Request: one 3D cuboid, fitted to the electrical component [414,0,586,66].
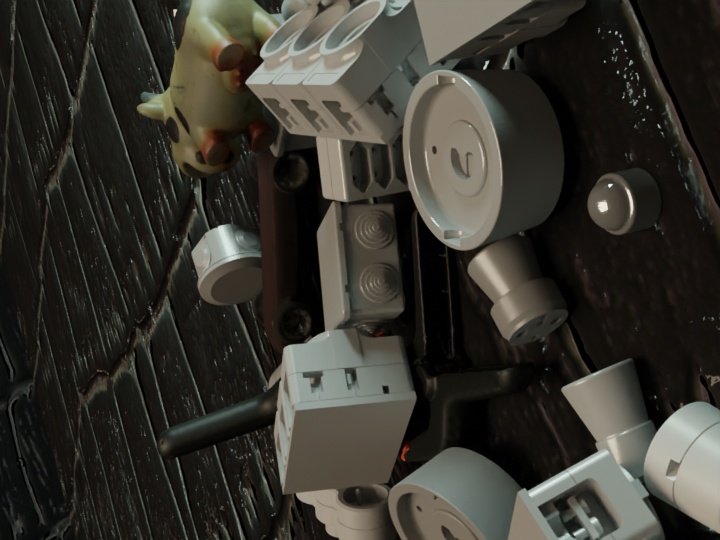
[{"bbox_3d":[0.094,-0.190,0.569,0.186,0.060,0.105,-17,86,64],"label":"electrical component"}]

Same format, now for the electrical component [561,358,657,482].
[{"bbox_3d":[0.148,0.088,0.609,0.065,0.044,0.044,67,152,11],"label":"electrical component"}]

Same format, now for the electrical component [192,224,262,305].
[{"bbox_3d":[-0.127,-0.004,1.076,0.080,0.080,0.051,112,143,-50],"label":"electrical component"}]

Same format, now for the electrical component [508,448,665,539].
[{"bbox_3d":[0.135,0.183,0.595,0.105,0.060,0.186,58,167,28],"label":"electrical component"}]

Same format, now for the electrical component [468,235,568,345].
[{"bbox_3d":[0.098,0.013,0.668,0.055,0.045,0.045,64,151,25],"label":"electrical component"}]

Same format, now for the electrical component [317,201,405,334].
[{"bbox_3d":[0.000,0.000,0.824,0.099,0.048,0.099,127,139,-73],"label":"electrical component"}]

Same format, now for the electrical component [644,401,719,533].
[{"bbox_3d":[0.179,0.101,0.537,0.047,0.055,0.055,33,130,51],"label":"electrical component"}]

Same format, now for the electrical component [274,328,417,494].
[{"bbox_3d":[-0.016,0.111,0.833,0.150,0.089,0.061,102,161,-55],"label":"electrical component"}]

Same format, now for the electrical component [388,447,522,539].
[{"bbox_3d":[0.079,0.174,0.749,0.108,0.060,0.108,34,144,29],"label":"electrical component"}]

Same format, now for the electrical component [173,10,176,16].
[{"bbox_3d":[-0.133,-0.189,1.023,0.079,0.063,0.121,20,119,60],"label":"electrical component"}]

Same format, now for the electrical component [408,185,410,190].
[{"bbox_3d":[0.055,-0.074,0.724,0.040,0.040,0.046,42,132,50],"label":"electrical component"}]

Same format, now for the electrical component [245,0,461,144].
[{"bbox_3d":[-0.009,-0.144,0.744,0.061,0.089,0.150,47,166,-26],"label":"electrical component"}]

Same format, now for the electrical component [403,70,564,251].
[{"bbox_3d":[0.079,-0.070,0.652,0.108,0.060,0.108,37,133,53],"label":"electrical component"}]

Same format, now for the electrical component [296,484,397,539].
[{"bbox_3d":[-0.014,0.218,0.977,0.138,0.052,0.073,28,126,58],"label":"electrical component"}]

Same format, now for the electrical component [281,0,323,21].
[{"bbox_3d":[-0.034,-0.217,0.837,0.040,0.040,0.078,69,152,18],"label":"electrical component"}]

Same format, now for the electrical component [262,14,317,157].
[{"bbox_3d":[-0.059,-0.158,0.904,0.099,0.048,0.099,59,148,33],"label":"electrical component"}]

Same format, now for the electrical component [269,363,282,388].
[{"bbox_3d":[-0.052,0.103,1.002,0.055,0.055,0.047,66,148,22],"label":"electrical component"}]

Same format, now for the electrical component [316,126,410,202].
[{"bbox_3d":[-0.002,-0.082,0.803,0.077,0.066,0.047,16,116,61],"label":"electrical component"}]
